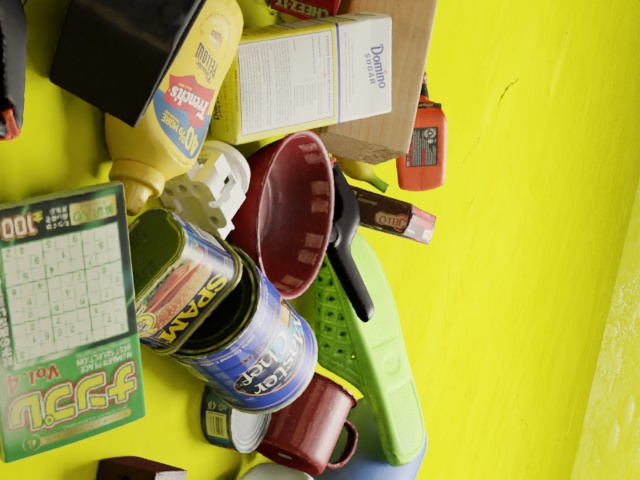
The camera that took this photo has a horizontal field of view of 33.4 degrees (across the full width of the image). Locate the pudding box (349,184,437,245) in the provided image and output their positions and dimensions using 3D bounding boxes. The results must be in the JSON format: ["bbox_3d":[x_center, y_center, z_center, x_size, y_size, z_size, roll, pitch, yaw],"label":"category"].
[{"bbox_3d":[0.060,-0.029,1.154,0.090,0.114,0.039,21,88,-66],"label":"pudding box"}]

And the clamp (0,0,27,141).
[{"bbox_3d":[-0.216,-0.150,0.580,0.164,0.036,0.210,-36,121,-56],"label":"clamp"}]

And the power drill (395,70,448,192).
[{"bbox_3d":[0.104,-0.139,1.220,0.187,0.057,0.184,-97,180,-50],"label":"power drill"}]

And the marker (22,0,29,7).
[{"bbox_3d":[-0.201,-0.131,0.658,0.020,0.020,0.121,63,41,-52],"label":"marker"}]

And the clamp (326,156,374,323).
[{"bbox_3d":[-0.007,0.001,1.077,0.120,0.039,0.171,-1,79,-29],"label":"clamp"}]

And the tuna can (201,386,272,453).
[{"bbox_3d":[-0.076,0.154,1.000,0.086,0.034,0.086,7,90,-66],"label":"tuna can"}]

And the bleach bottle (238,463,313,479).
[{"bbox_3d":[-0.065,0.353,1.040,0.102,0.068,0.251,-25,126,-68],"label":"bleach bottle"}]

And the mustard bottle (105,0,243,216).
[{"bbox_3d":[-0.117,-0.107,0.806,0.096,0.058,0.191,51,51,-59],"label":"mustard bottle"}]

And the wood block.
[{"bbox_3d":[0.052,-0.190,1.080,0.091,0.090,0.206,169,-66,-72],"label":"wood block"}]

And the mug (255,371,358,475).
[{"bbox_3d":[-0.011,0.189,1.074,0.117,0.093,0.081,37,63,-27],"label":"mug"}]

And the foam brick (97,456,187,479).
[{"bbox_3d":[-0.145,0.214,0.840,0.051,0.053,0.078,24,74,-65],"label":"foam brick"}]

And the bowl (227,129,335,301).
[{"bbox_3d":[-0.043,-0.026,0.996,0.161,0.055,0.162,7,90,-66],"label":"bowl"}]

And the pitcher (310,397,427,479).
[{"bbox_3d":[0.034,0.286,1.184,0.145,0.149,0.242,55,32,-8],"label":"pitcher"}]

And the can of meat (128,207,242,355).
[{"bbox_3d":[-0.120,0.030,0.801,0.102,0.057,0.083,-47,151,4],"label":"can of meat"}]

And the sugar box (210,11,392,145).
[{"bbox_3d":[-0.015,-0.147,0.949,0.175,0.048,0.093,-16,115,-36],"label":"sugar box"}]

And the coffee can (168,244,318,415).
[{"bbox_3d":[-0.072,0.077,0.902,0.140,0.103,0.102,54,48,-56],"label":"coffee can"}]

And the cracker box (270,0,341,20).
[{"bbox_3d":[0.012,-0.315,0.931,0.214,0.072,0.164,106,2,-69],"label":"cracker box"}]

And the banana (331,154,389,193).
[{"bbox_3d":[0.039,-0.149,1.143,0.069,0.037,0.198,3,86,-24],"label":"banana"}]
